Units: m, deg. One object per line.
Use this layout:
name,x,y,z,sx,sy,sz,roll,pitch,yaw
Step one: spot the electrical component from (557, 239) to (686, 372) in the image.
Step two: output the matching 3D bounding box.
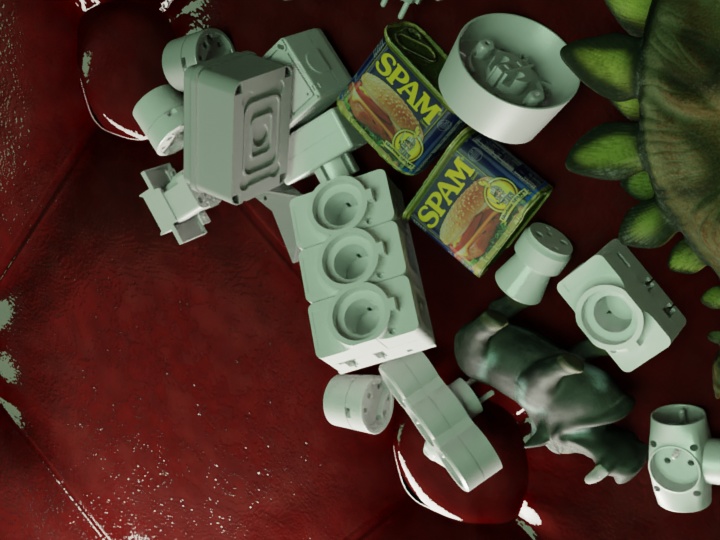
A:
electrical component,0.207,0.029,0.856,0.089,0.056,0.050,52,126,6

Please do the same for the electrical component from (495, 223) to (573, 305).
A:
electrical component,0.144,-0.005,0.890,0.045,0.045,0.055,39,123,14

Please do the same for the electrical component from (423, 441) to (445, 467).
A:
electrical component,0.091,0.170,0.994,0.061,0.035,0.035,30,121,17

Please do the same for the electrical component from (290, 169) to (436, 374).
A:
electrical component,0.000,0.000,0.914,0.089,0.062,0.150,-18,66,14

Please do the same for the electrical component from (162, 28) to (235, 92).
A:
electrical component,-0.150,-0.193,0.999,0.047,0.055,0.055,-2,106,36

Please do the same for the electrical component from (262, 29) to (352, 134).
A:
electrical component,-0.060,-0.161,0.954,0.096,0.061,0.061,-34,88,44

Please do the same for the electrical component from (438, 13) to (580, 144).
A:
electrical component,0.113,-0.147,0.828,0.099,0.099,0.064,44,131,11

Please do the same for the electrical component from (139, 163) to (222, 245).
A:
electrical component,-0.176,-0.072,1.067,0.064,0.042,0.081,-28,92,32

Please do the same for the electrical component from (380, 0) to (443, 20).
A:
electrical component,0.041,-0.240,0.866,0.083,0.047,0.075,38,123,15

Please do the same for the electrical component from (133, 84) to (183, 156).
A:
electrical component,-0.186,-0.146,1.039,0.047,0.055,0.055,53,126,9

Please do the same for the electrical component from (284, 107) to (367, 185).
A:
electrical component,-0.025,-0.097,0.960,0.083,0.047,0.075,-26,93,35

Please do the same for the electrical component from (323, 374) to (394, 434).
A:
electrical component,-0.002,0.126,1.024,0.047,0.055,0.055,3,109,35

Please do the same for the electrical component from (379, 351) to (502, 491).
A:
electrical component,0.085,0.121,0.965,0.138,0.074,0.052,54,171,19

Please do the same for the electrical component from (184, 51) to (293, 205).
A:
electrical component,-0.105,-0.122,0.912,0.057,0.078,0.113,23,124,28

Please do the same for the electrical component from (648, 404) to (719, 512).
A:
electrical component,0.277,0.153,0.866,0.079,0.044,0.077,1,107,31
